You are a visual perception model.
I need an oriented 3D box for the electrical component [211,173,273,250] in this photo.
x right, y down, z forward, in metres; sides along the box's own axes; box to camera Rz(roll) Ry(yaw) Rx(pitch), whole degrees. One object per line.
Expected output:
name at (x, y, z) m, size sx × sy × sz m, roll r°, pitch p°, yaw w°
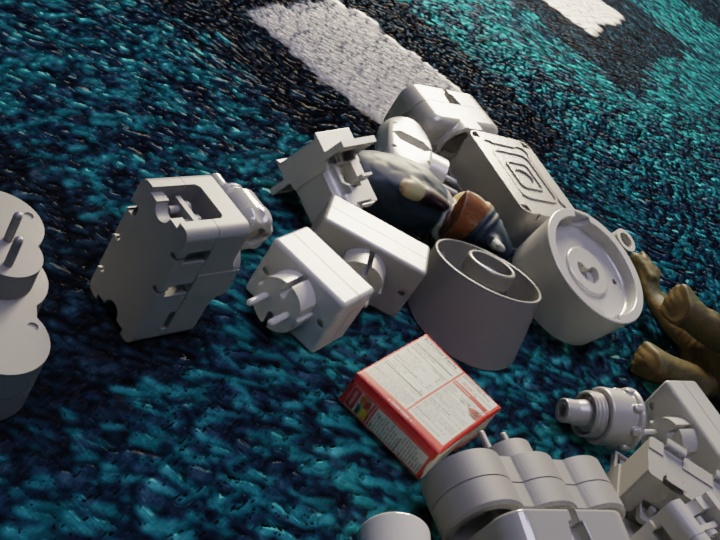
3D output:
electrical component at (-0.088, -0.044, 0.751) m, size 0.035 × 0.035 × 0.061 m, roll -5°, pitch 47°, yaw -46°

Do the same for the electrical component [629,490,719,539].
electrical component at (0.189, 0.184, 0.646) m, size 0.050 × 0.089 × 0.055 m, roll 0°, pitch 45°, yaw -42°

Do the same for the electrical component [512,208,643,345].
electrical component at (0.173, 0.011, 0.885) m, size 0.108 × 0.060 × 0.108 m, roll 25°, pitch 45°, yaw -28°

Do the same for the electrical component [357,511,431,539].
electrical component at (0.019, 0.164, 0.565) m, size 0.040 × 0.040 × 0.078 m, roll 23°, pitch 34°, yaw -18°

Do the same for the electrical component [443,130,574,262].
electrical component at (0.131, -0.063, 0.954) m, size 0.078 × 0.057 × 0.113 m, roll 7°, pitch 41°, yaw -37°

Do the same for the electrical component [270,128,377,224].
electrical component at (-0.023, -0.067, 0.810) m, size 0.042 × 0.081 × 0.063 m, roll -17°, pitch 81°, yaw -51°

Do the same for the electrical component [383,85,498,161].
electrical component at (0.078, -0.129, 0.996) m, size 0.095 × 0.053 × 0.059 m, roll 2°, pitch 44°, yaw -41°

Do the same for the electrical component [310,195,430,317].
electrical component at (0.000, 0.000, 0.760) m, size 0.083 × 0.047 × 0.075 m, roll 29°, pitch 32°, yaw -9°

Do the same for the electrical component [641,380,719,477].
electrical component at (0.237, 0.128, 0.805) m, size 0.076 × 0.047 × 0.083 m, roll 6°, pitch 42°, yaw -38°

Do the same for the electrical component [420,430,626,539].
electrical component at (0.096, 0.130, 0.670) m, size 0.138 × 0.052 × 0.073 m, roll 10°, pitch 39°, yaw -34°

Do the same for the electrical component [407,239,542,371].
electrical component at (0.086, 0.022, 0.817) m, size 0.099 × 0.064 × 0.099 m, roll 23°, pitch 20°, yaw -9°

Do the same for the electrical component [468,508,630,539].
electrical component at (0.114, 0.175, 0.616) m, size 0.095 × 0.053 × 0.059 m, roll 9°, pitch 49°, yaw -32°

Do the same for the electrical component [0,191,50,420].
electrical component at (-0.188, 0.003, 0.559) m, size 0.052 × 0.073 × 0.138 m, roll 14°, pitch 37°, yaw -30°

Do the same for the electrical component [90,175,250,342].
electrical component at (-0.109, -0.007, 0.630) m, size 0.056 × 0.089 × 0.050 m, roll -10°, pitch 53°, yaw -49°

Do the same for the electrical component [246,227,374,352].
electrical component at (-0.043, 0.017, 0.697) m, size 0.066 × 0.047 × 0.077 m, roll 43°, pitch 33°, yaw 14°

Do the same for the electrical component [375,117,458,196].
electrical component at (0.050, -0.087, 0.925) m, size 0.079 × 0.043 × 0.077 m, roll 25°, pitch 33°, yaw -15°

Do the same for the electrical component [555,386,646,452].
electrical component at (0.172, 0.106, 0.781) m, size 0.062 × 0.048 × 0.048 m, roll 11°, pitch 38°, yaw -22°

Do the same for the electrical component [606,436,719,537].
electrical component at (0.227, 0.171, 0.724) m, size 0.121 × 0.063 × 0.078 m, roll 33°, pitch 32°, yaw -3°
